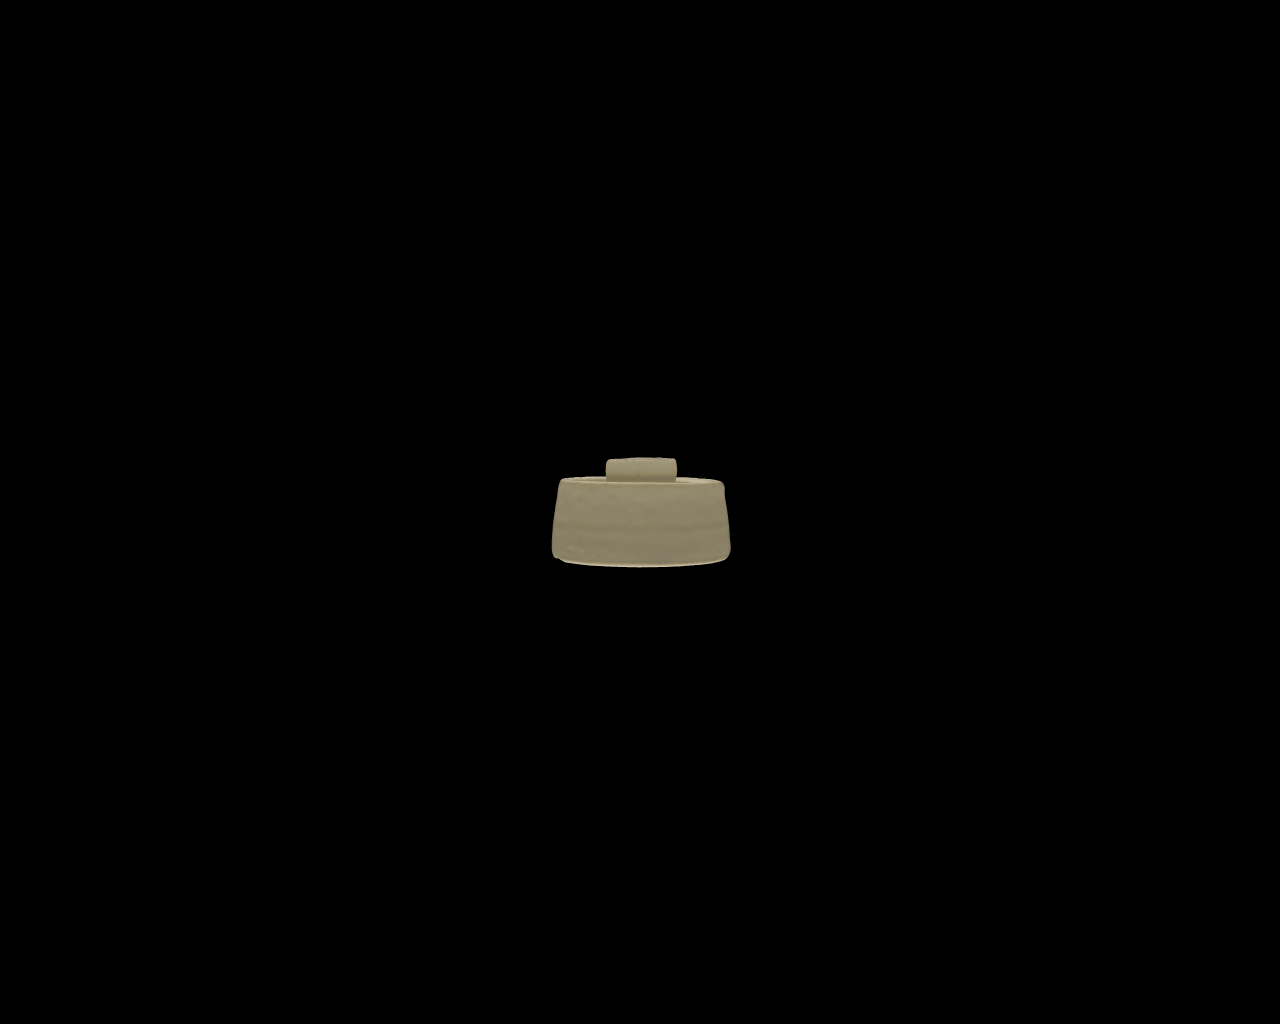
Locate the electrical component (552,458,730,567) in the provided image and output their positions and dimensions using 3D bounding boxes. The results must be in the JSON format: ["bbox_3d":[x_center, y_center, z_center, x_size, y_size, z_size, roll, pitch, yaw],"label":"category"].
[{"bbox_3d":[0.001,-0.003,0.650,0.108,0.060,0.108,0,4,0],"label":"electrical component"}]
